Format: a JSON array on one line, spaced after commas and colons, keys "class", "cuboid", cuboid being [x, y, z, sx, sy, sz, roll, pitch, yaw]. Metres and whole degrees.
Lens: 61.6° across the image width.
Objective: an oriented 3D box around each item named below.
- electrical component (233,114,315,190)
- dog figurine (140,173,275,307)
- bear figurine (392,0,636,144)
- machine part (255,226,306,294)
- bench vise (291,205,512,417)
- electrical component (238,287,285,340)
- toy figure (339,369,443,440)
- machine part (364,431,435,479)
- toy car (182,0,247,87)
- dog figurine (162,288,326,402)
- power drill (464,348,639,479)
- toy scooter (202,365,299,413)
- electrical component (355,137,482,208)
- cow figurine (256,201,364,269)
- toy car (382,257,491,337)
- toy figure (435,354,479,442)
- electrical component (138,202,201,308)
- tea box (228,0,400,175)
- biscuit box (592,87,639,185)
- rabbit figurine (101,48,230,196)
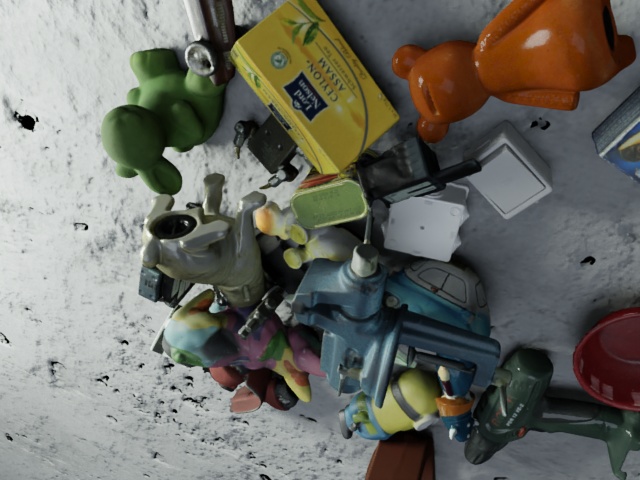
[{"class": "electrical component", "cuboid": [-0.059, -0.112, 0.665, 0.078, 0.045, 0.102, -38, 87, 34]}, {"class": "dog figurine", "cuboid": [-0.138, 0.037, 0.677, 0.121, 0.172, 0.190, 35, 140, 39]}, {"class": "bear figurine", "cuboid": [0.182, -0.174, 0.522, 0.196, 0.132, 0.120, -8, 118, 45]}, {"class": "machine part", "cuboid": [-0.053, 0.035, 0.773, 0.084, 0.039, 0.138, -33, 105, 29]}, {"class": "bench vise", "cuboid": [0.093, 0.102, 0.588, 0.241, 0.129, 0.223, 15, 120, 12]}, {"class": "electrical component", "cuboid": [-0.075, 0.095, 0.735, 0.021, 0.094, 0.063, 42, 146, -1]}, {"class": "toy figure", "cuboid": [0.106, 0.259, 0.834, 0.180, 0.082, 0.089, -25, 113, 34]}, {"class": "machine part", "cuboid": [0.125, 0.425, 0.858, 0.087, 0.201, 0.200, 3, 123, 20]}, {"class": "toy car", "cuboid": [-0.121, -0.268, 0.568, 0.053, 0.089, 0.201, 0, 120, 24]}, {"class": "dog figurine", "cuboid": [-0.096, 0.161, 0.789, 0.219, 0.191, 0.108, 36, 125, 12]}, {"class": "power drill", "cuboid": [0.327, 0.265, 0.765, 0.208, 0.086, 0.231, 16, 123, 19]}, {"class": "toy scooter", "cuboid": [-0.133, 0.239, 0.913, 0.183, 0.075, 0.135, 44, 126, -16]}, {"class": "electrical component", "cuboid": [0.106, -0.076, 0.576, 0.119, 0.074, 0.048, -21, 75, 27]}, {"class": "cow figurine", "cuboid": [-0.002, -0.004, 0.706, 0.167, 0.098, 0.068, 41, 134, 15]}, {"class": "toy car", "cuboid": [0.156, 0.073, 0.692, 0.162, 0.109, 0.103, 32, 103, 17]}, {"class": "toy figure", "cuboid": [0.194, 0.208, 0.760, 0.064, 0.058, 0.154, -3, 100, -8]}, {"class": "electrical component", "cuboid": [-0.203, 0.026, 0.762, 0.058, 0.134, 0.114, 24, 126, 7]}, {"class": "tea box", "cuboid": [-0.006, -0.165, 0.581, 0.098, 0.068, 0.169, -44, 107, -10]}, {"class": "biscuit box", "cuboid": [0.353, -0.145, 0.493, 0.059, 0.063, 0.202, 34, 127, -5]}, {"class": "rabbit figurine", "cuboid": [-0.202, -0.134, 0.635, 0.121, 0.170, 0.159, 26, 126, 4]}]
